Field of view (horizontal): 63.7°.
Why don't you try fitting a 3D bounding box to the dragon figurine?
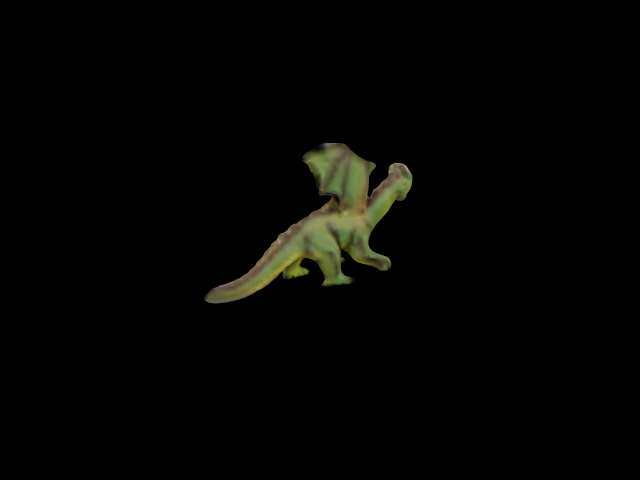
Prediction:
[{"bbox_3d":[0.003,-0.043,0.850,0.413,0.239,0.123,-14,24,-31],"label":"dragon figurine"}]
